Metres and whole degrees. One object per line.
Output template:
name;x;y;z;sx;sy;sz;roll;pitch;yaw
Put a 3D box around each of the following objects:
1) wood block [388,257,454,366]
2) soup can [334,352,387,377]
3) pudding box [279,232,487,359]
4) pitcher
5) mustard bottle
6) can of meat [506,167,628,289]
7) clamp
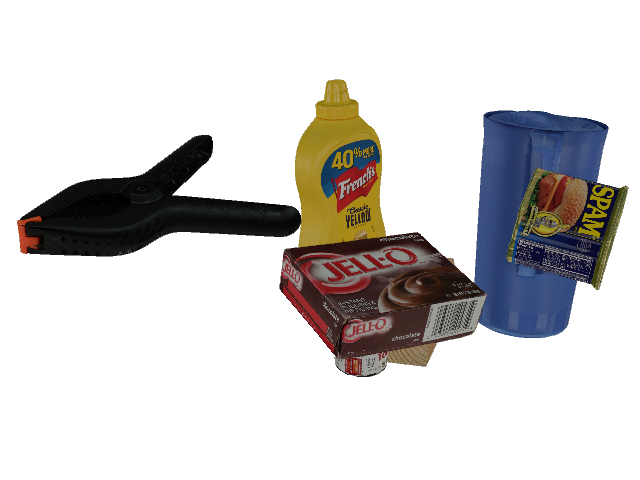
wood block;0.134;0.097;1.557;0.091;0.090;0.205;5;20;15
soup can;0.051;0.108;1.307;0.068;0.102;0.068;0;29;0
pudding box;0.041;0.035;0.725;0.113;0.039;0.090;-5;32;-29
pitcher;0.233;-0.018;1.174;0.149;0.243;0.145;-7;18;-34
mustard bottle;0.019;-0.059;1.031;0.096;0.192;0.058;-17;23;-37
can of meat;0.220;-0.013;0.950;0.084;0.057;0.102;16;47;17
clamp;-0.131;-0.024;0.843;0.209;0.036;0.165;-21;37;-34
